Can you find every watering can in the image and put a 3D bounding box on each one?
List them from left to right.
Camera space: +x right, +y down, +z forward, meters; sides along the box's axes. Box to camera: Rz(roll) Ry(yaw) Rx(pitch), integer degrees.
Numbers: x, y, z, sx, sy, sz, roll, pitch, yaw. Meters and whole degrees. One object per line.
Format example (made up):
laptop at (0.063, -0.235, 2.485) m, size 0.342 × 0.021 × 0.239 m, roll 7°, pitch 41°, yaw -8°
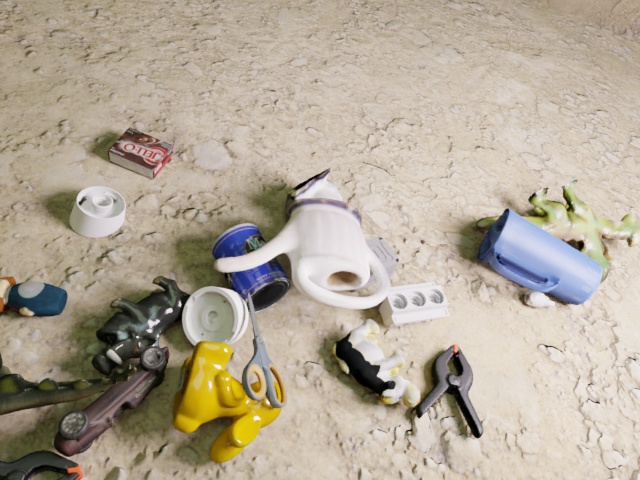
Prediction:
watering can at (-0.021, 0.012, 0.944) m, size 0.346 × 0.102 × 0.230 m, roll 17°, pitch 45°, yaw -24°

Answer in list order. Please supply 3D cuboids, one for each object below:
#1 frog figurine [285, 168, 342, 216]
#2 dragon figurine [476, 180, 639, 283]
frog figurine at (0.003, -0.057, 1.127) m, size 0.140 × 0.121 × 0.158 m, roll -43°, pitch 108°, yaw -47°
dragon figurine at (0.602, -0.004, 1.240) m, size 0.412 × 0.119 × 0.247 m, roll -18°, pitch 63°, yaw -11°
